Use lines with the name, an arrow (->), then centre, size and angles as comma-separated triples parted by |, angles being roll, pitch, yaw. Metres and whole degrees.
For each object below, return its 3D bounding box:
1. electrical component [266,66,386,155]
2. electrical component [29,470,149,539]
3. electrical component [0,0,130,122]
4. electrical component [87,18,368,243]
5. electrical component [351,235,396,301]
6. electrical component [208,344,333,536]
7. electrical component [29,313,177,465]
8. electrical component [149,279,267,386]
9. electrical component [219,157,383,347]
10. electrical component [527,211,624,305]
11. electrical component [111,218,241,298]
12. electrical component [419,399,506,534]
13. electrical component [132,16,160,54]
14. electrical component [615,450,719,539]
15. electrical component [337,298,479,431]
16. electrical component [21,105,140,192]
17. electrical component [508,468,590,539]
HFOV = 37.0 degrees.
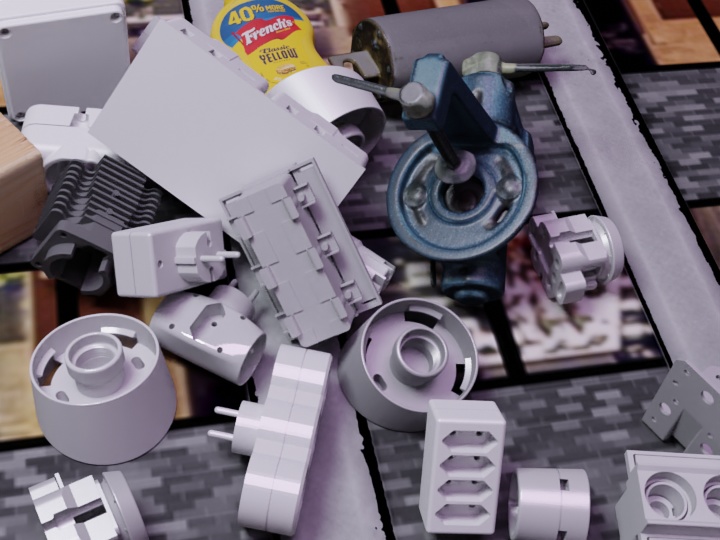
electrical component -> -0.030, -0.123, 0.909 | 0.099, 0.099, 0.064 | -26, 66, -25
electrical component -> -0.172, 0.164, 0.692 | 0.057, 0.058, 0.078 | -22, 58, -19
electrical component -> -0.256, -0.190, 0.922 | 0.109, 0.108, 0.056 | -13, 53, -17
electrical component -> -0.098, -0.098, 0.838 | 0.186, 0.105, 0.060 | 36, 18, -5
electrical component -> 0.000, 0.000, 0.855 | 0.046, 0.040, 0.040 | 32, 55, 8
electrical component -> -0.068, 0.112, 0.749 | 0.074, 0.052, 0.138 | 11, 53, 1
electrical component -> -0.184, 0.081, 0.766 | 0.099, 0.064, 0.099 | -1, 41, 1
electrical component -> -0.105, 0.038, 0.807 | 0.077, 0.043, 0.079 | 25, 53, 11
electrical component -> -0.045, -0.010, 0.793 | 0.079, 0.121, 0.063 | -22, 13, 13
electrical component -> 0.178, -0.013, 0.878 | 0.057, 0.058, 0.078 | -11, 55, -12
electrical component -> -0.124, -0.010, 0.786 | 0.076, 0.047, 0.083 | 1, 10, 31
electrical component -> 0.067, 0.129, 0.748 | 0.047, 0.083, 0.075 | 3, 14, -6
electrical component -> -0.170, -0.169, 0.951 | 0.075, 0.047, 0.083 | -53, 47, 6
electrical component -> 0.244, 0.170, 0.741 | 0.121, 0.063, 0.078 | 4, 52, -5
electrical component -> 0.037, 0.071, 0.804 | 0.099, 0.064, 0.099 | 6, 63, -13
electrical component -> -0.230, -0.094, 0.885 | 0.095, 0.053, 0.059 | 4, 52, -5
electrical component -> 0.129, 0.163, 0.738 | 0.047, 0.055, 0.055 | 5, 52, 0
